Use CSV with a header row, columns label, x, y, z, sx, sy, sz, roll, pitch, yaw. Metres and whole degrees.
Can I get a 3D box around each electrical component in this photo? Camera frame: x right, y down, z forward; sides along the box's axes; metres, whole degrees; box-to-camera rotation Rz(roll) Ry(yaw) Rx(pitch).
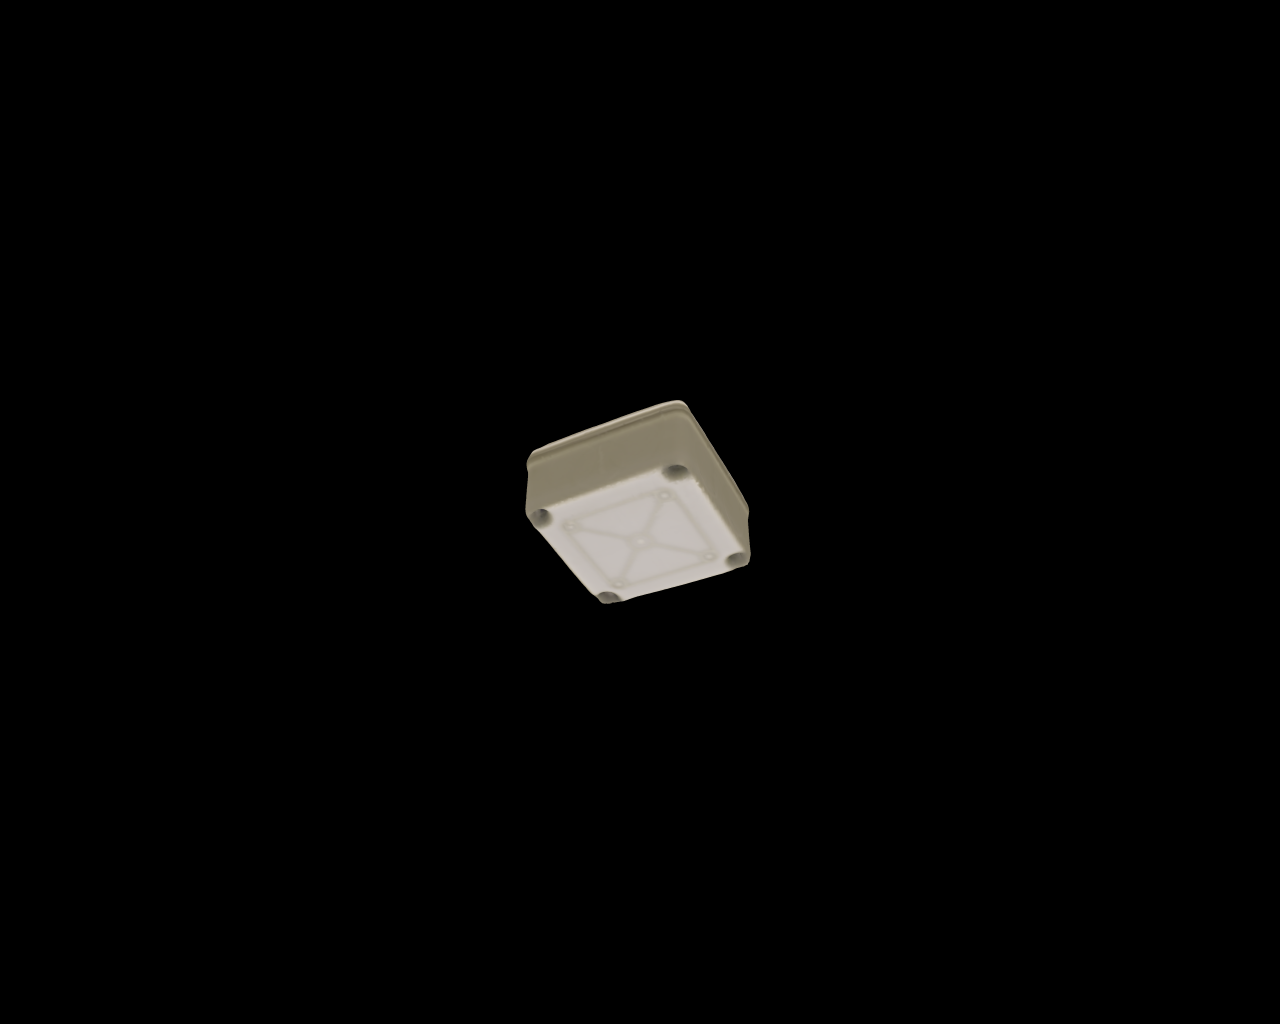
label,x,y,z,sx,sy,sz,roll,pitch,yaw
electrical component,0.001,-0.003,0.650,0.108,0.056,0.108,-18,-44,19
